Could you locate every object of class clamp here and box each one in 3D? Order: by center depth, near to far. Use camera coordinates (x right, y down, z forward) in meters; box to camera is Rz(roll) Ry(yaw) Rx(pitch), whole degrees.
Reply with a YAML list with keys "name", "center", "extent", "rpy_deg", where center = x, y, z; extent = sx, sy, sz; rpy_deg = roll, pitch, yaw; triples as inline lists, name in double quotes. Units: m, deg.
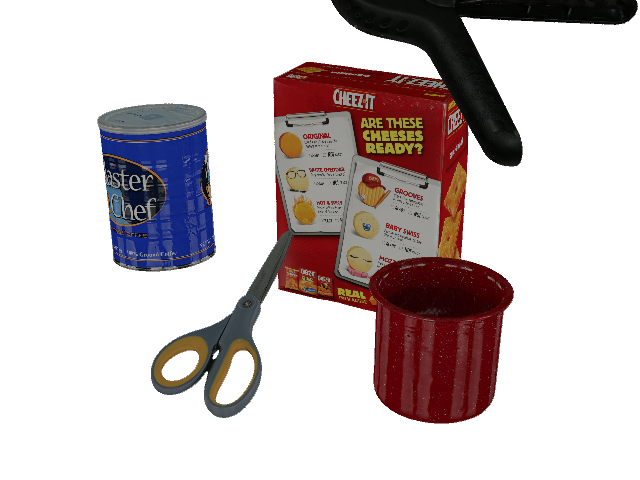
- name: "clamp"
  center: [0.073, -0.139, 0.655]
  extent: [0.210, 0.164, 0.036]
  rpy_deg: [27, -33, 11]

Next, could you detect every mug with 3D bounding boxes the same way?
- name: "mug"
  center: [0.077, 0.061, 0.713]
  extent: [0.093, 0.081, 0.117]
  rpy_deg: [1, 24, 1]

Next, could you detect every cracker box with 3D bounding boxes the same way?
- name: "cracker box"
  center: [0.045, -0.044, 0.967]
  extent: [0.164, 0.214, 0.072]
  rpy_deg: [12, 28, 24]

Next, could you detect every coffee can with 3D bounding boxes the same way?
- name: "coffee can"
  center: [-0.157, -0.053, 1.032]
  extent: [0.103, 0.140, 0.103]
  rpy_deg: [-2, 19, 1]

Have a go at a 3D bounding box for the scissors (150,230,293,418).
- name: "scissors"
  center: [-0.079, 0.061, 0.870]
  extent: [0.096, 0.016, 0.201]
  rpy_deg: [-1, 43, 7]
